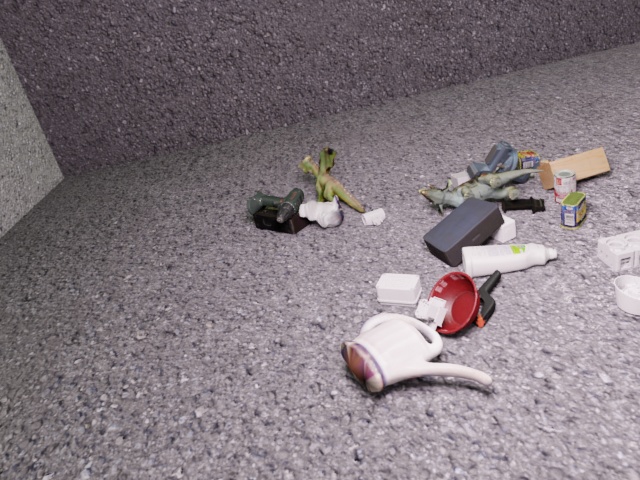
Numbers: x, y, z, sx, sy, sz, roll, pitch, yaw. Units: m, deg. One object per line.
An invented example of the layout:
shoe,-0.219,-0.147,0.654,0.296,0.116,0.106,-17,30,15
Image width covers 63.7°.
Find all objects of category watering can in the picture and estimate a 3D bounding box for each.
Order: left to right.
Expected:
watering can,0.190,0.265,1.156,0.226,0.102,0.351,-23,27,-23

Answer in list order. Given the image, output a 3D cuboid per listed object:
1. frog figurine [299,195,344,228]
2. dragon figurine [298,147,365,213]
frog figurine,0.006,-0.098,1.939,0.159,0.120,0.141,-18,42,2
dragon figurine,0.043,-0.258,2.102,0.123,0.239,0.413,-24,26,-31
